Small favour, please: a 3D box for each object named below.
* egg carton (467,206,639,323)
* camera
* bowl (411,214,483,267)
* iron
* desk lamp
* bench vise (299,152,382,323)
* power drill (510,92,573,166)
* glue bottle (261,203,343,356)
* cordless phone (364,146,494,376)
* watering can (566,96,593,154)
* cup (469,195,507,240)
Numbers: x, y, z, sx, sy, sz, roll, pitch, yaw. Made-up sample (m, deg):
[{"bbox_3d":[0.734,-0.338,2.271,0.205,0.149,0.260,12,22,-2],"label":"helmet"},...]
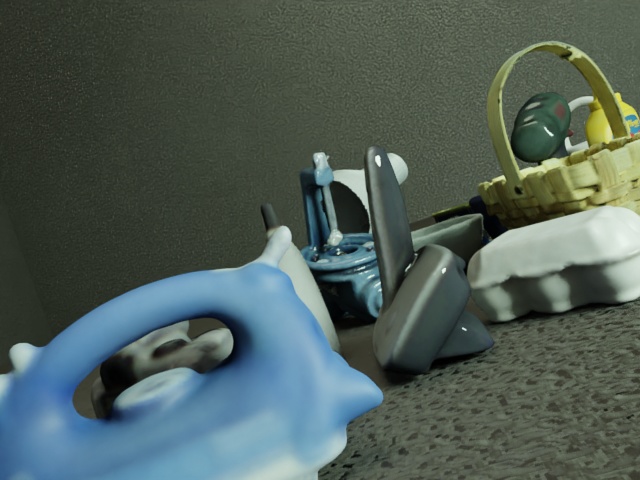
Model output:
[{"bbox_3d":[0.207,0.020,0.498,0.150,0.069,0.107,-18,2,37],"label":"egg carton"},{"bbox_3d":[-0.104,0.112,0.491,0.142,0.101,0.137,-18,2,30],"label":"camera"},{"bbox_3d":[0.172,0.020,0.857,0.167,0.075,0.167,-19,2,1],"label":"bowl"},{"bbox_3d":[-0.104,0.094,0.337,0.258,0.141,0.118,-19,2,-12],"label":"iron"},{"bbox_3d":[0.106,-0.034,0.973,0.204,0.213,0.117,-20,2,-38],"label":"desk lamp"},{"bbox_3d":[-0.001,0.006,0.757,0.122,0.220,0.206,-21,2,-44],"label":"bench vise"},{"bbox_3d":[0.324,-0.102,0.781,0.075,0.208,0.230,-18,2,32],"label":"power drill"},{"bbox_3d":[-0.029,0.045,0.591,0.037,0.173,0.078,-20,2,-20],"label":"glue bottle"},{"bbox_3d":[0.065,0.009,0.479,0.094,0.185,0.147,-19,2,-1],"label":"cordless phone"},{"bbox_3d":[0.479,-0.154,1.003,0.100,0.194,0.173,-19,2,18],"label":"watering can"},{"bbox_3d":[0.307,-0.039,0.910,0.117,0.095,0.092,-18,2,26],"label":"cup"}]
